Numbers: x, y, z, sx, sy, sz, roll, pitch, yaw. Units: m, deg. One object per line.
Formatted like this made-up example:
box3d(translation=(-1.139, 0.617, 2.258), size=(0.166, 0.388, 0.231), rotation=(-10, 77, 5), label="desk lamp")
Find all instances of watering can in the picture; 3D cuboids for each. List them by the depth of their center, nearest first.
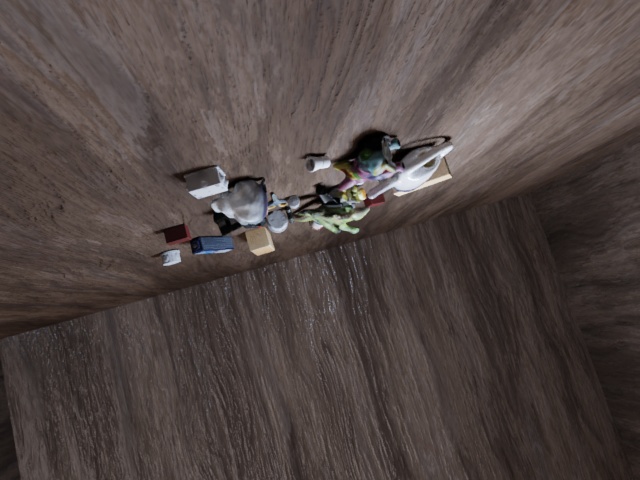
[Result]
box3d(translation=(0.280, -0.215, 1.681), size=(0.349, 0.104, 0.222), rotation=(-32, 173, -10), label="watering can")

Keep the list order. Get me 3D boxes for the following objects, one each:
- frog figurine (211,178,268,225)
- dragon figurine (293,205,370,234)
box3d(translation=(-0.231, -0.107, 1.475), size=(0.160, 0.125, 0.134), rotation=(-5, 136, -14), label="frog figurine")
box3d(translation=(0.006, -0.099, 1.961), size=(0.410, 0.123, 0.241), rotation=(0, 172, 26), label="dragon figurine")
